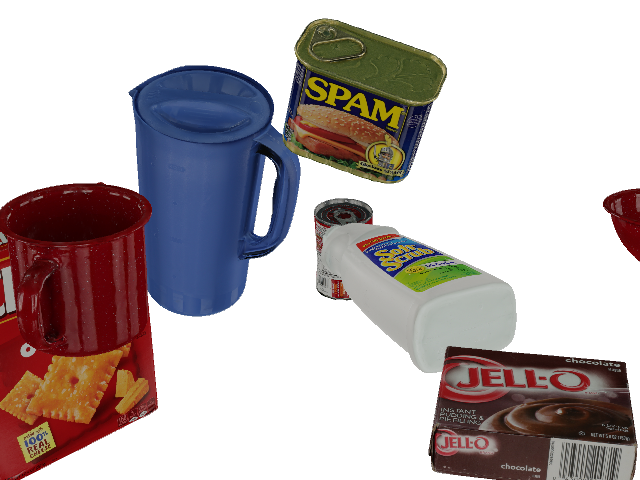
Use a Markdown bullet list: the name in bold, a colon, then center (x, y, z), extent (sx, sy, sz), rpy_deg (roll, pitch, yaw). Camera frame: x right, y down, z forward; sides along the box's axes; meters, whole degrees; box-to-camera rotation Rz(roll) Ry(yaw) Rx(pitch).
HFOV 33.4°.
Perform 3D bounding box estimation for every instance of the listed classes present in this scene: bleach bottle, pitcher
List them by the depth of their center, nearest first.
- **bleach bottle**: center (0.063, 0.035, 0.951), extent (0.102, 0.068, 0.251), rpy_deg (-13, 22, -23)
- **pitcher**: center (-0.112, -0.038, 1.068), extent (0.144, 0.243, 0.149), rpy_deg (-7, 42, -16)

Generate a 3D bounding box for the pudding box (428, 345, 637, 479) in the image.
- **pudding box**: center (0.125, 0.103, 0.628), extent (0.113, 0.039, 0.090), rpy_deg (6, 26, 9)

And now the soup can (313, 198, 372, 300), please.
- **soup can**: center (0.027, 0.011, 1.251), extent (0.068, 0.102, 0.068), rpy_deg (0, 28, 0)

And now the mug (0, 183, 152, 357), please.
- **mug**: center (-0.152, 0.024, 0.653), extent (0.093, 0.081, 0.117), rpy_deg (5, 26, 9)

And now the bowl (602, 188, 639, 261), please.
- **bowl**: center (0.356, -0.007, 1.038), extent (0.162, 0.055, 0.162), rpy_deg (0, 18, 0)

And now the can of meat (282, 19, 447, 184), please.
- **can of meat**: center (0.027, -0.094, 0.745), extent (0.102, 0.057, 0.084), rpy_deg (20, -43, 5)

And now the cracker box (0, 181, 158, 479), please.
- **cracker box**: center (-0.226, 0.078, 0.902), extent (0.163, 0.214, 0.072), rpy_deg (-23, 35, -36)
